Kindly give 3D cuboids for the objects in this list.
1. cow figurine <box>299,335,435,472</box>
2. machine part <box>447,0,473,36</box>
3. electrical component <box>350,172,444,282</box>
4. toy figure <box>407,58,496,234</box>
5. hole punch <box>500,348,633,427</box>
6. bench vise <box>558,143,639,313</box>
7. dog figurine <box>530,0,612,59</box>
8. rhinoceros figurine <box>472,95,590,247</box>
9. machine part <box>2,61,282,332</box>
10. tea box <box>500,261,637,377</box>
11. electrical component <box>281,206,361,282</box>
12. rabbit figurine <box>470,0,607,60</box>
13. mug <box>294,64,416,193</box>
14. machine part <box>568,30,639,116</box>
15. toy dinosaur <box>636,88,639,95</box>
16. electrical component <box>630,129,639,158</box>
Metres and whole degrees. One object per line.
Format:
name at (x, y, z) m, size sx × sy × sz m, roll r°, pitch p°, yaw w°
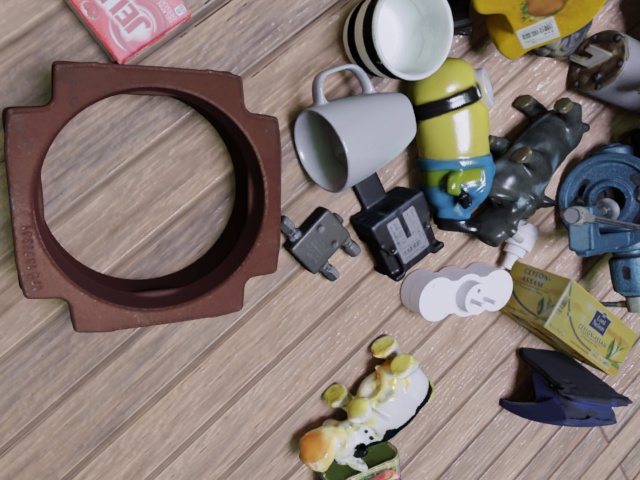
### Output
cow figurine at (0.055, 0.199, 0.605) m, size 0.167 × 0.068 × 0.098 m, roll -44°, pitch 123°, yaw -10°
machine part at (0.116, -0.271, 0.536) m, size 0.084 × 0.039 × 0.138 m, roll -17°, pitch 111°, yaw -17°
electrical component at (0.075, -0.025, 0.570) m, size 0.075 × 0.048 × 0.119 m, roll -32°, pitch 116°, yaw -17°
toy figure at (0.138, -0.097, 0.565) m, size 0.089 × 0.082 × 0.180 m, roll -11°, pitch 109°, yaw -26°
hole punch at (0.322, 0.213, 0.718) m, size 0.142 × 0.116 × 0.092 m, roll 16°, pitch 103°, yaw -28°
bench vise at (0.353, -0.010, 0.658) m, size 0.240 × 0.129 × 0.223 m, roll -5°, pitch 97°, yaw -46°
dog figurine at (0.318, -0.287, 0.611) m, size 0.172 × 0.121 × 0.190 m, roll 13°, pitch 110°, yaw -25°
rhinoceros figurine at (0.237, -0.080, 0.629) m, size 0.190 × 0.073 × 0.112 m, roll -54°, pitch 129°, yaw -8°
machine part at (-0.137, -0.036, 0.438) m, size 0.201 × 0.087 × 0.201 m, roll -5°, pitch 106°, yaw -25°
tea box at (0.313, 0.101, 0.691) m, size 0.169 × 0.098 × 0.068 m, roll 32°, pitch 88°, yaw -31°
electrical component at (-0.001, -0.002, 0.551) m, size 0.063 × 0.021 × 0.094 m, roll -49°, pitch 117°, yaw -9°
rabbit figurine at (0.219, -0.292, 0.516) m, size 0.121 × 0.162 × 0.173 m, roll 28°, pitch 54°, yaw -37°
mug at (0.036, -0.113, 0.516) m, size 0.107 × 0.081 × 0.109 m, roll -27°, pitch 107°, yaw -30°
machine part at (0.399, -0.200, 0.673) m, size 0.243 × 0.079 × 0.079 m, roll 8°, pitch 99°, yaw -29°
toy dinosaur at (0.466, -0.083, 0.626) m, size 0.131 × 0.192 × 0.404 m, roll -36°, pitch 136°, yaw -15°
electrical component at (0.449, -0.108, 0.728) m, size 0.045 × 0.078 × 0.102 m, roll -16°, pitch 105°, yaw 6°
